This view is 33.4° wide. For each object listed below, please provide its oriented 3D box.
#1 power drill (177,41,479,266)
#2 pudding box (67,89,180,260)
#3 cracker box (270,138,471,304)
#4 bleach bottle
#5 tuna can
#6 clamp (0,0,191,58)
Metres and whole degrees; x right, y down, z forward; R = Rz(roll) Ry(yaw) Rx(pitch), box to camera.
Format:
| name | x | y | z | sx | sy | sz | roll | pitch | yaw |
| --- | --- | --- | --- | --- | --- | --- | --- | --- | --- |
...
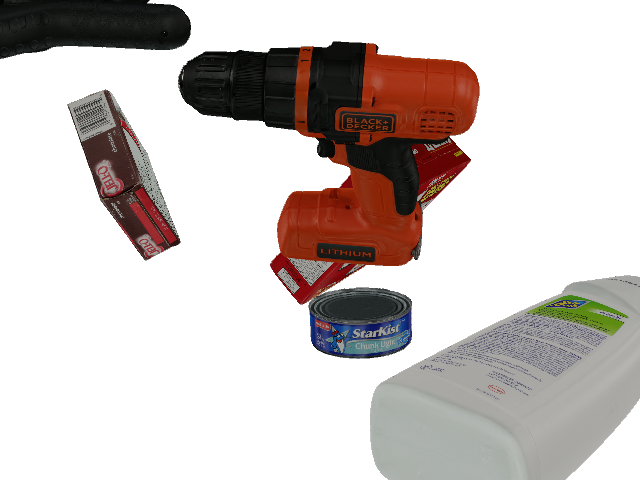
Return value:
| name | x | y | z | sx | sy | sz | roll | pitch | yaw |
| --- | --- | --- | --- | --- | --- | --- | --- | --- | --- |
| power drill | 0.005 | -0.055 | 0.711 | 0.184 | 0.057 | 0.188 | 5 | -31 | 4 |
| pudding box | -0.157 | -0.053 | 0.860 | 0.039 | 0.113 | 0.090 | -24 | -35 | -1 |
| cracker box | 0.056 | -0.033 | 1.257 | 0.214 | 0.072 | 0.163 | -48 | -12 | 35 |
| bleach bottle | 0.144 | 0.074 | 0.610 | 0.103 | 0.068 | 0.250 | 19 | 29 | 41 |
| tuna can | 0.033 | 0.068 | 0.884 | 0.086 | 0.034 | 0.086 | -2 | 15 | 0 |
| clamp | -0.165 | -0.134 | 0.627 | 0.171 | 0.039 | 0.120 | -4 | 22 | -9 |
